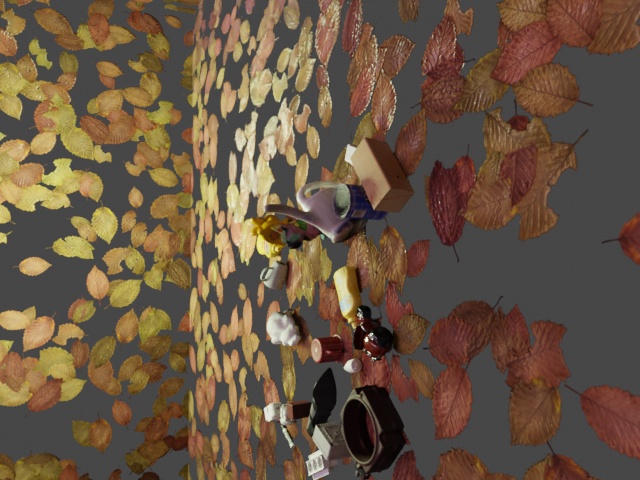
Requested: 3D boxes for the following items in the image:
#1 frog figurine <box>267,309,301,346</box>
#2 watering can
[{"bbox_3d":[-0.141,0.356,1.995,0.136,0.122,0.163,-53,28,19],"label":"frog figurine"},{"bbox_3d":[0.005,-0.079,1.566,0.226,0.352,0.102,47,133,16],"label":"watering can"}]
